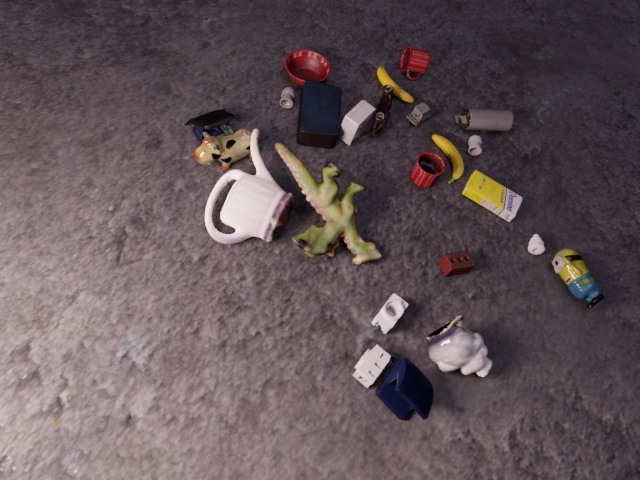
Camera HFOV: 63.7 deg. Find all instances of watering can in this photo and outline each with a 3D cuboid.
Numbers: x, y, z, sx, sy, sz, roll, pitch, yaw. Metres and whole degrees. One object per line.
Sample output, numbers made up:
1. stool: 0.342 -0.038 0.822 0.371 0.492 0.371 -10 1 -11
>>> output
1. watering can: -0.175 -0.136 1.434 0.224 0.102 0.352 24 73 3

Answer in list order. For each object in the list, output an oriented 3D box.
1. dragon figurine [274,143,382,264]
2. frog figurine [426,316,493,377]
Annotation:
1. dragon figurine: 0.004 -0.071 1.412 0.408 0.120 0.248 31 59 -15
2. frog figurine: 0.359 0.289 1.304 0.137 0.122 0.160 -38 80 5
